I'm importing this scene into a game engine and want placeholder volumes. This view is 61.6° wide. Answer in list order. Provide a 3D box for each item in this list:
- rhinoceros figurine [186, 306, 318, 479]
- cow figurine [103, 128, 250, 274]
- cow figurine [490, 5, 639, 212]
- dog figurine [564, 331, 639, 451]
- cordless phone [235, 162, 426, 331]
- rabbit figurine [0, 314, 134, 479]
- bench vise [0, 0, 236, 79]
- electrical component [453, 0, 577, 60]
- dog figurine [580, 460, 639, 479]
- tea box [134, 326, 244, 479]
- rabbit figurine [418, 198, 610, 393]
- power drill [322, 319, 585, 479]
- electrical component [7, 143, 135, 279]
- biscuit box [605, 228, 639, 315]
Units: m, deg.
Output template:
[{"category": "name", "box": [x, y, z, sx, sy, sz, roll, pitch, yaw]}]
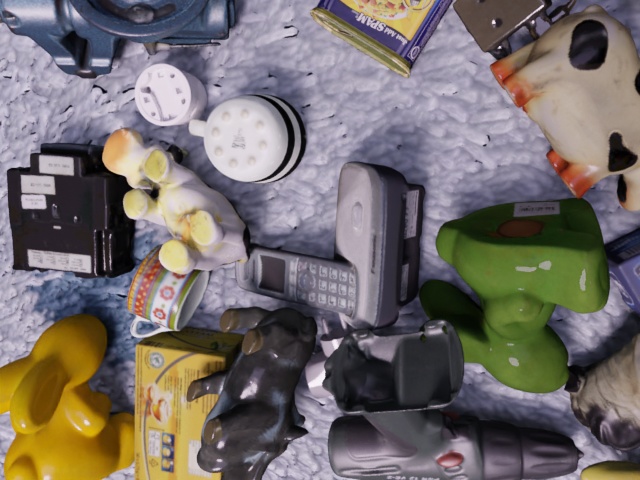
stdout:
[{"category": "rhinoceros figurine", "box": [-0.060, 0.151, 0.495, 0.112, 0.073, 0.190, 15, 94, -37]}, {"category": "cow figurine", "box": [-0.133, -0.043, 0.516, 0.068, 0.098, 0.167, -47, 68, 17]}, {"category": "cow figurine", "box": [0.242, -0.095, 0.427, 0.127, 0.085, 0.194, -35, 109, 26]}, {"category": "dog figurine", "box": [0.311, 0.108, 0.427, 0.172, 0.190, 0.121, 4, 66, 3]}, {"category": "cordless phone", "box": [-0.001, -0.002, 0.505, 0.184, 0.088, 0.146, 8, 102, 29]}, {"category": "rabbit figurine", "box": [-0.275, 0.162, 0.557, 0.122, 0.162, 0.173, 5, 83, 22]}, {"category": "bench vise", "box": [-0.181, -0.221, 0.423, 0.224, 0.240, 0.129, 10, 76, -5]}, {"category": "electrical component", "box": [0.162, -0.200, 0.451, 0.102, 0.045, 0.078, 51, 133, 2]}, {"category": "dog figurine", "box": [0.336, 0.203, 0.427, 0.219, 0.191, 0.108, -17, 60, 9]}, {"category": "tea box", "box": [-0.135, 0.181, 0.561, 0.098, 0.068, 0.169, 8, 100, 9]}, {"category": "rabbit figurine", "box": [0.164, 0.065, 0.463, 0.159, 0.121, 0.170, -6, 114, 15]}, {"category": "power drill", "box": [0.105, 0.154, 0.471, 0.232, 0.086, 0.207, -9, 141, 19]}, {"category": "electrical component", "box": [-0.252, -0.032, 0.552, 0.115, 0.058, 0.134, 6, 101, 8]}, {"category": "biscuit box", "box": [0.343, -0.008, 0.440, 0.203, 0.059, 0.062, -31, 93, 15]}]
